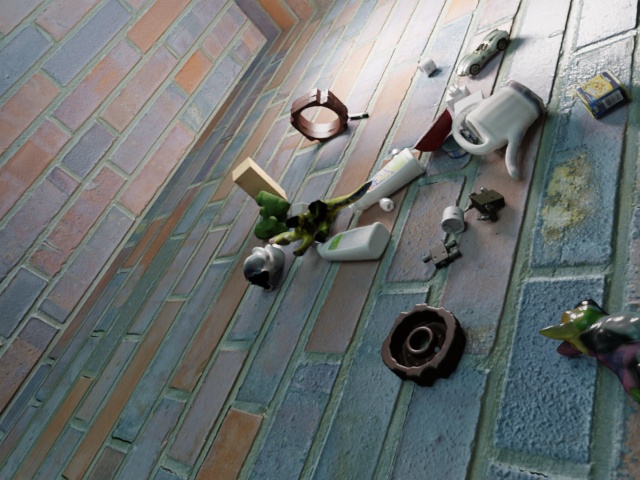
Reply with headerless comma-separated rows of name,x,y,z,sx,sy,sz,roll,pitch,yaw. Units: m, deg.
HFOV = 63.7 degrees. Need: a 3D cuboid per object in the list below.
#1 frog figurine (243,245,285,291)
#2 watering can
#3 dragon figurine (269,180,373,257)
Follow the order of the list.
frog figurine,-0.179,0.069,1.664,0.122,0.134,0.163,-7,46,20
watering can,0.479,-0.290,1.323,0.223,0.102,0.355,-39,37,9
dragon figurine,0.005,-0.081,1.611,0.407,0.121,0.246,-32,10,14
